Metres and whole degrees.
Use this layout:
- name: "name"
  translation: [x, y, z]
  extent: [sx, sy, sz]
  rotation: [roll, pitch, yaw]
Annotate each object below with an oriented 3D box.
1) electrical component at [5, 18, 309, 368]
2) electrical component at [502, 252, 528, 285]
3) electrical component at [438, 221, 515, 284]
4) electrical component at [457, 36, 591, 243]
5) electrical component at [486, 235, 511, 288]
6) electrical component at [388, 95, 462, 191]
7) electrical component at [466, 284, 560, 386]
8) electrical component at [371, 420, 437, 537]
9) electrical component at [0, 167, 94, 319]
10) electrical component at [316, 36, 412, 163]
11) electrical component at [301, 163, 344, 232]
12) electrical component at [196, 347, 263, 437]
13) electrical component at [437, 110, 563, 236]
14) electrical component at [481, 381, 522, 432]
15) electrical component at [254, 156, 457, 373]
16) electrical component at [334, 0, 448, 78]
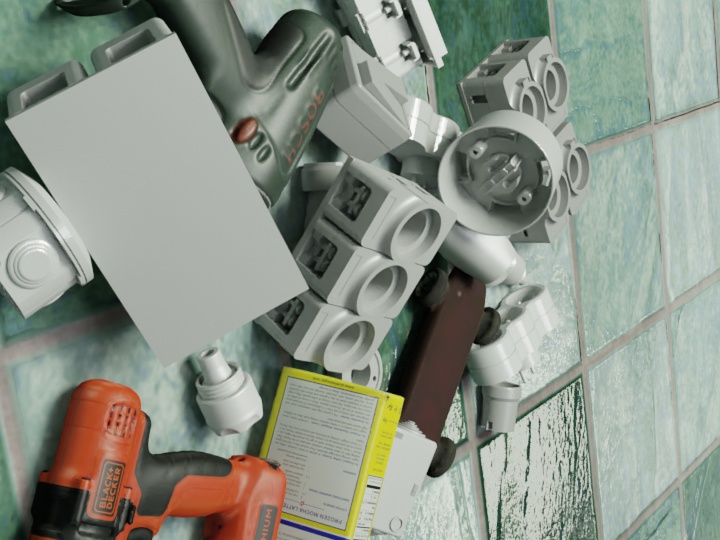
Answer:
- name: "electrical component"
  translation: [-0.123, -0.047, 0.666]
  extent: [0.105, 0.060, 0.186]
  rotation: [-29, 121, -5]
- name: "electrical component"
  translation: [0.154, -0.001, 1.104]
  extent: [0.061, 0.035, 0.035]
  rotation: [35, 64, -49]
- name: "electrical component"
  translation: [0.109, -0.041, 0.985]
  extent: [0.077, 0.044, 0.079]
  rotation: [39, 73, -19]
- name: "electrical component"
  translation: [0.176, -0.132, 1.104]
  extent: [0.105, 0.060, 0.186]
  rotation: [-46, 126, -40]
- name: "electrical component"
  translation: [0.124, -0.034, 1.056]
  extent: [0.079, 0.044, 0.077]
  rotation: [-42, 123, -42]
- name: "electrical component"
  translation: [0.057, -0.097, 0.963]
  extent: [0.138, 0.052, 0.073]
  rotation: [25, 72, -49]
- name: "electrical component"
  translation: [0.159, 0.079, 1.090]
  extent: [0.138, 0.052, 0.073]
  rotation: [-40, 112, -44]
- name: "electrical component"
  translation: [0.006, 0.163, 0.879]
  extent: [0.100, 0.048, 0.099]
  rotation: [26, 82, -28]
- name: "electrical component"
  translation: [-0.196, -0.015, 0.625]
  extent: [0.051, 0.080, 0.080]
  rotation: [-38, 123, -19]
- name: "electrical component"
  translation: [0.002, -0.133, 0.867]
  extent: [0.096, 0.061, 0.061]
  rotation: [36, 32, -46]
- name: "electrical component"
  translation: [-0.025, -0.058, 0.868]
  extent: [0.045, 0.045, 0.055]
  rotation: [-5, 95, -51]
- name: "electrical component"
  translation: [-0.099, 0.086, 0.782]
  extent: [0.043, 0.043, 0.062]
  rotation: [-43, 122, -42]
- name: "electrical component"
  translation: [0.123, -0.085, 0.927]
  extent: [0.064, 0.099, 0.099]
  rotation: [-51, 129, -45]
- name: "electrical component"
  translation: [0.142, 0.138, 1.090]
  extent: [0.040, 0.040, 0.046]
  rotation: [2, 95, -52]
- name: "electrical component"
  translation: [0.000, 0.000, 0.834]
  extent: [0.089, 0.062, 0.150]
  rotation: [16, 109, -51]
- name: "electrical component"
  translation: [0.016, -0.221, 0.892]
  extent: [0.063, 0.079, 0.121]
  rotation: [-34, 122, -12]
